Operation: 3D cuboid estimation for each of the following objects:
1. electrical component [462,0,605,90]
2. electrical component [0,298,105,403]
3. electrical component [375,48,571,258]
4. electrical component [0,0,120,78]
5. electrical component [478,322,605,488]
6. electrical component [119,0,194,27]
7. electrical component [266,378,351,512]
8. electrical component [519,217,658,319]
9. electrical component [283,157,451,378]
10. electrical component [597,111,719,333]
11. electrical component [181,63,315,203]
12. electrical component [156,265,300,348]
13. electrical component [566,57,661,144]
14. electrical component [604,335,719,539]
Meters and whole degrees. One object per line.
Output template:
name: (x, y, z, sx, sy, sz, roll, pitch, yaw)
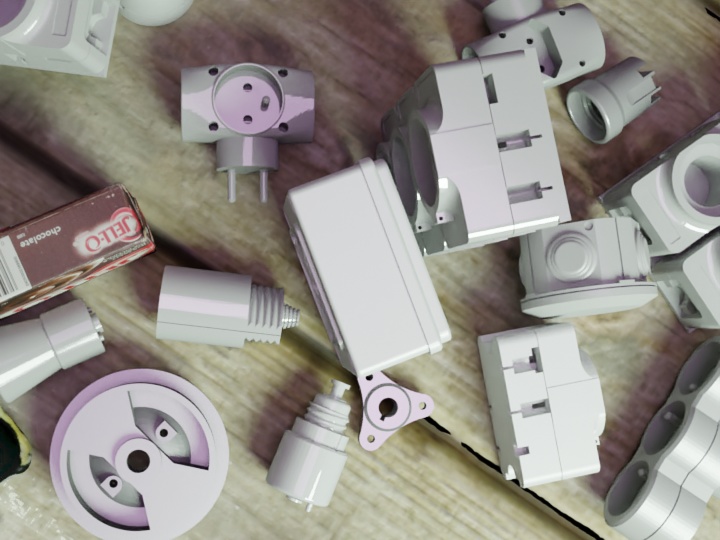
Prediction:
electrical component: (0.100, -0.148, 0.663, 0.077, 0.043, 0.079, -22, 91, -9)
electrical component: (-0.180, 0.043, 0.616, 0.065, 0.044, 0.044, -24, 91, -14)
electrical component: (0.054, -0.057, 0.598, 0.062, 0.150, 0.089, -11, 89, -9)
electrical component: (-0.227, -0.174, 0.583, 0.186, 0.060, 0.105, 9, 86, 9)
electrical component: (0.111, 0.079, 0.650, 0.056, 0.050, 0.089, -10, 89, -8)
electrical component: (-0.124, -0.176, 0.630, 0.055, 0.047, 0.055, 0, 87, -8)
electrical component: (-0.026, 0.102, 0.635, 0.040, 0.040, 0.078, 23, 84, -6)
electrical component: (0.134, 0.000, 0.643, 0.080, 0.080, 0.051, -5, 83, -8)
electrical component: (0.000, 0.000, 0.609, 0.056, 0.109, 0.108, -21, 90, -6)
electrical component: (0.261, -0.057, 0.673, 0.186, 0.060, 0.105, -35, 92, -8)
electrical component: (-0.067, -0.079, 0.635, 0.077, 0.044, 0.079, 0, 88, -8)
electrical component: (-0.076, 0.023, 0.630, 0.081, 0.043, 0.043, 7, 86, -8)
electrical component: (0.159, -0.107, 0.672, 0.046, 0.040, 0.040, -33, 92, -14)
electrical component: (0.217, 0.117, 0.662, 0.074, 0.052, 0.138, 34, 83, -5)
